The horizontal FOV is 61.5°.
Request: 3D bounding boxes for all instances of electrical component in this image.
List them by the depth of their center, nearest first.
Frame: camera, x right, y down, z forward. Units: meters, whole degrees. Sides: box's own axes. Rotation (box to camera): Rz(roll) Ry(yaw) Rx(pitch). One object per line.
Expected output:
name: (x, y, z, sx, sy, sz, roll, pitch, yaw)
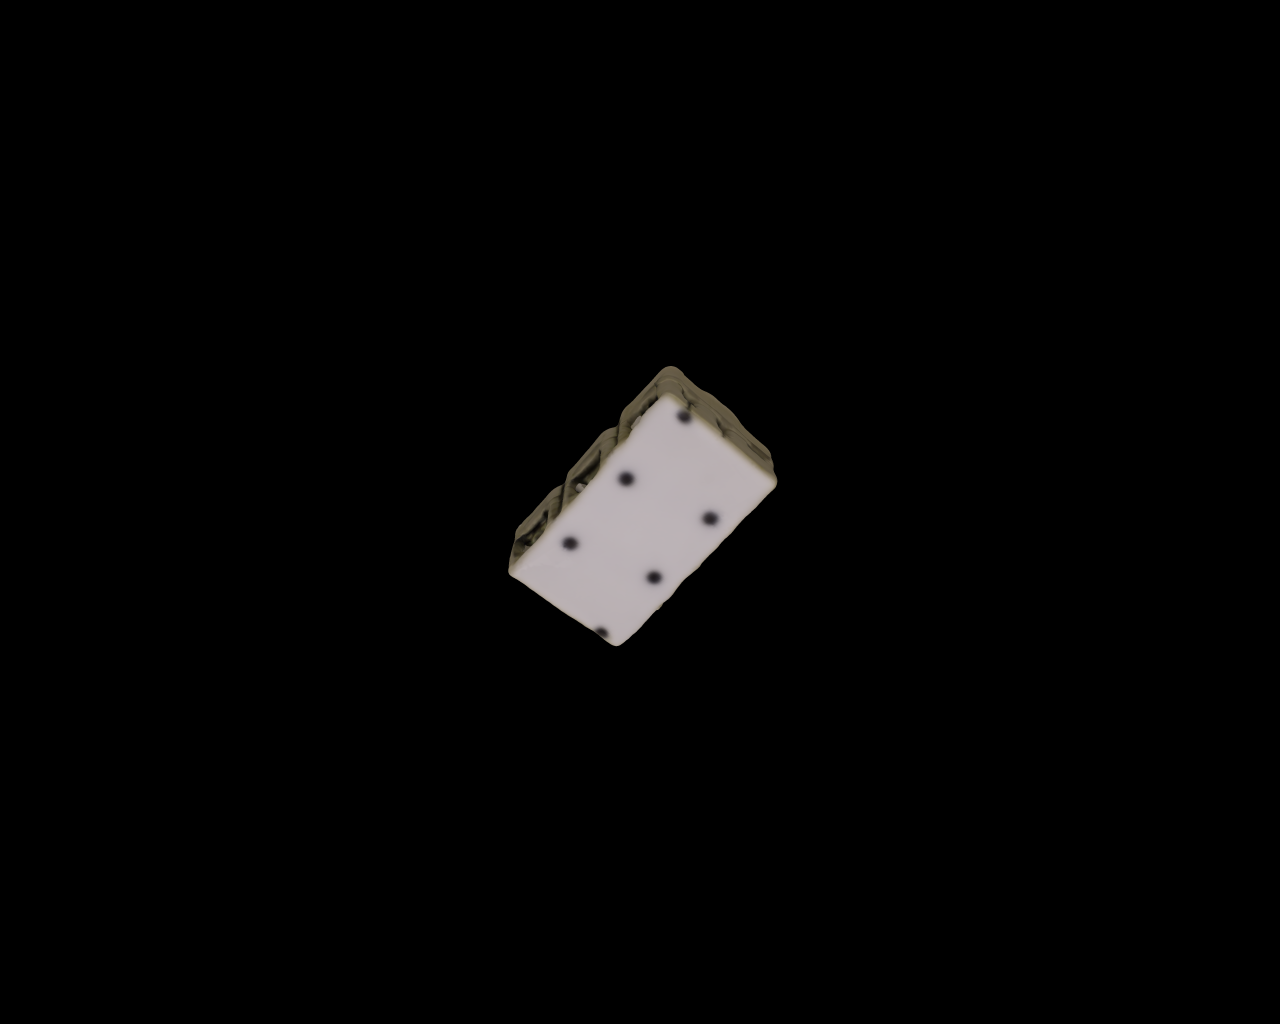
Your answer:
electrical component: (0.001, -0.003, 0.650, 0.089, 0.150, 0.062, 38, 20, -16)
